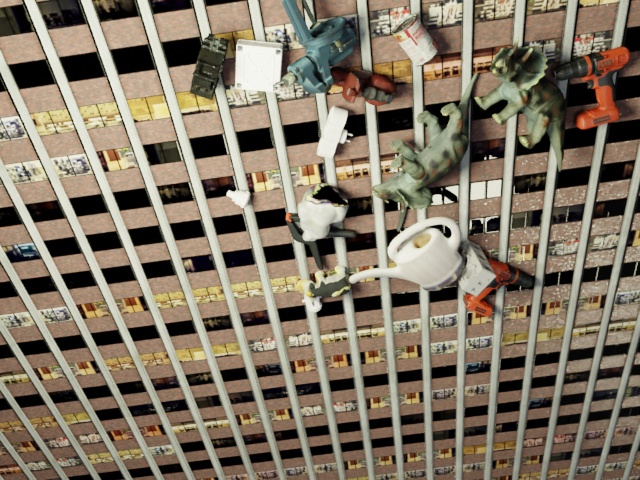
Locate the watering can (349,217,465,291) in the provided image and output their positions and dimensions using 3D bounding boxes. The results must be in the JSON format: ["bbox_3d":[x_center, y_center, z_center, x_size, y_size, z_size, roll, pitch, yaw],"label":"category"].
[{"bbox_3d":[0.273,0.069,1.502,0.344,0.221,0.106,-37,28,19],"label":"watering can"}]

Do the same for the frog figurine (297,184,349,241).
[{"bbox_3d":[0.004,-0.073,1.442,0.137,0.125,0.155,-3,-43,-18],"label":"frog figurine"}]
